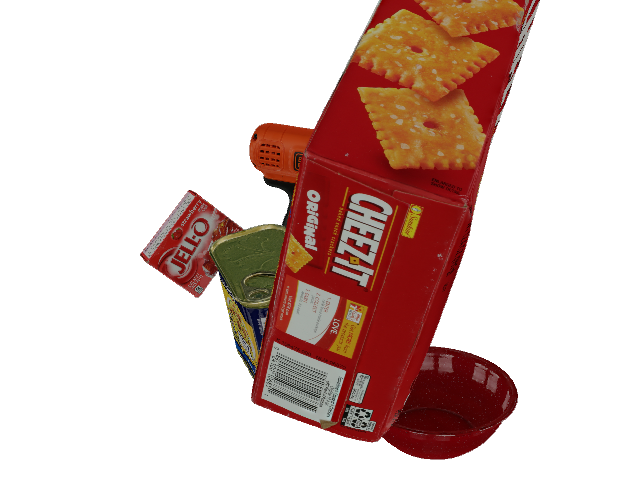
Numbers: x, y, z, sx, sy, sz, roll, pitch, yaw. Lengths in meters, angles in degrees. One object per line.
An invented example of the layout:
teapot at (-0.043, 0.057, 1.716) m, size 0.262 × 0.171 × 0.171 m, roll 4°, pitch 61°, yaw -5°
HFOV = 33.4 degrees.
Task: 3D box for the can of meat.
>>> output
can of meat at (-0.031, 0.049, 0.719) m, size 0.057 × 0.084 × 0.102 m, roll -17°, pitch 28°, yaw -13°

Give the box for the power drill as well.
power drill at (0.022, -0.010, 0.975) m, size 0.185 × 0.188 × 0.057 m, roll 12°, pitch 23°, yaw 19°

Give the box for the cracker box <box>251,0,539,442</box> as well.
cracker box at (0.043, -0.037, 0.502) m, size 0.072 × 0.164 × 0.213 m, roll 20°, pitch 47°, yaw 6°

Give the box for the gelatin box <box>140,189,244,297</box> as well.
gelatin box at (-0.133, 0.004, 1.120) m, size 0.073 × 0.089 × 0.030 m, roll 38°, pitch -3°, yaw -30°

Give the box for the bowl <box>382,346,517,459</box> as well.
bowl at (0.111, 0.167, 1.050) m, size 0.162 × 0.055 × 0.162 m, roll 0°, pitch 25°, yaw 0°
